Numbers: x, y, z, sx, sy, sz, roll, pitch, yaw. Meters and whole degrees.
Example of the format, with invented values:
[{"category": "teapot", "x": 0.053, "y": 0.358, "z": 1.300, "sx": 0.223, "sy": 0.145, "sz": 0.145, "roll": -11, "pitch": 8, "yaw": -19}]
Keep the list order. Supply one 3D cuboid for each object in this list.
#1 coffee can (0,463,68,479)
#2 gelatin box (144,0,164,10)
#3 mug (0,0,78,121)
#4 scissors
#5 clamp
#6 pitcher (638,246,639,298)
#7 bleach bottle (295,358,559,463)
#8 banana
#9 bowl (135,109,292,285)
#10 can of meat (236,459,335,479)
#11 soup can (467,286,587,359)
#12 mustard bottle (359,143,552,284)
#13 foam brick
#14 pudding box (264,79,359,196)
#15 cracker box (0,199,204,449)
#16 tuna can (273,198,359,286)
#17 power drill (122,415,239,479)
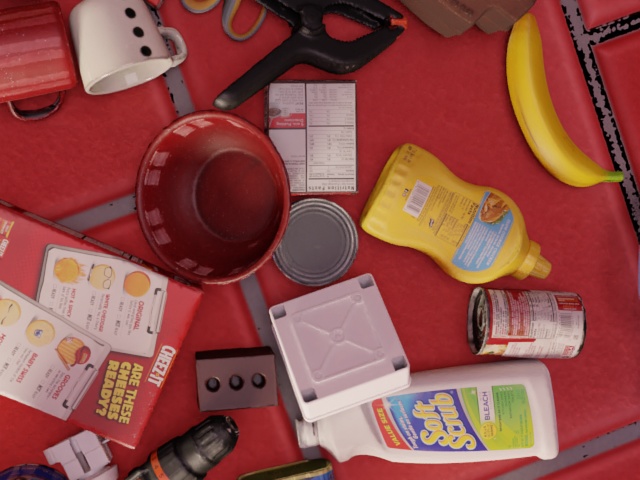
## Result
[{"category": "coffee can", "x": -0.276, "y": 0.273, "z": 0.977, "sx": 0.102, "sy": 0.140, "sz": 0.103, "roll": 0, "pitch": 94, "yaw": -7}, {"category": "gelatin box", "x": -0.161, "y": -0.276, "z": 1.011, "sx": 0.073, "sy": 0.030, "sz": 0.089, "roll": 33, "pitch": 90, "yaw": -6}, {"category": "mug", "x": -0.269, "y": -0.163, "z": 0.983, "sx": 0.081, "sy": 0.093, "sz": 0.117, "roll": -13, "pitch": 126, "yaw": -11}, {"category": "scissors", "x": -0.078, "y": -0.294, "z": 1.026, "sx": 0.096, "sy": 0.016, "sz": 0.202, "roll": 9, "pitch": 92, "yaw": -7}, {"category": "clamp", "x": -0.017, "y": -0.192, "z": 1.005, "sx": 0.209, "sy": 0.036, "sz": 0.164, "roll": 4, "pitch": 75, "yaw": -19}, {"category": "pitcher", "x": 0.394, "y": 0.056, "z": 1.049, "sx": 0.149, "sy": 0.144, "sz": 0.243, "roll": 8, "pitch": 97, "yaw": 26}, {"category": "bleach bottle", "x": 0.103, "y": 0.181, "z": 1.056, "sx": 0.250, "sy": 0.068, "sz": 0.102, "roll": -8, "pitch": 94, "yaw": -4}, {"category": "banana", "x": 0.228, "y": -0.127, "z": 1.064, "sx": 0.069, "sy": 0.037, "sz": 0.198, "roll": -34, "pitch": 99, "yaw": -22}, {"category": "bowl", "x": -0.091, "y": -0.041, "z": 1.004, "sx": 0.162, "sy": 0.055, "sz": 0.162, "roll": 2, "pitch": 95, "yaw": 21}, {"category": "can of meat", "x": -0.028, "y": 0.267, "z": 1.048, "sx": 0.102, "sy": 0.057, "sz": 0.084, "roll": -12, "pitch": 93, "yaw": -6}, {"category": "soup can", "x": 0.204, "y": 0.082, "z": 1.057, "sx": 0.102, "sy": 0.068, "sz": 0.068, "roll": 3, "pitch": 93, "yaw": -7}, {"category": "mustard bottle", "x": 0.142, "y": -0.012, "z": 1.048, "sx": 0.191, "sy": 0.058, "sz": 0.096, "roll": 27, "pitch": 85, "yaw": -7}, {"category": "foam brick", "x": -0.082, "y": 0.134, "z": 1.035, "sx": 0.078, "sy": 0.051, "sz": 0.053, "roll": -5, "pitch": 94, "yaw": -6}, {"category": "pudding box", "x": -0.008, "y": -0.099, "z": 1.036, "sx": 0.090, "sy": 0.039, "sz": 0.113, "roll": -1, "pitch": 96, "yaw": -6}, {"category": "cracker box", "x": -0.239, "y": 0.077, "z": 1.005, "sx": 0.213, "sy": 0.072, "sz": 0.164, "roll": 24, "pitch": 92, "yaw": -8}, {"category": "tuna can", "x": -0.007, "y": 0.001, "z": 1.044, "sx": 0.086, "sy": 0.034, "sz": 0.086, "roll": 0, "pitch": 94, "yaw": -7}, {"category": "power drill", "x": -0.111, "y": 0.281, "z": 1.007, "sx": 0.184, "sy": 0.057, "sz": 0.188, "roll": -39, "pitch": 79, "yaw": 14}]
